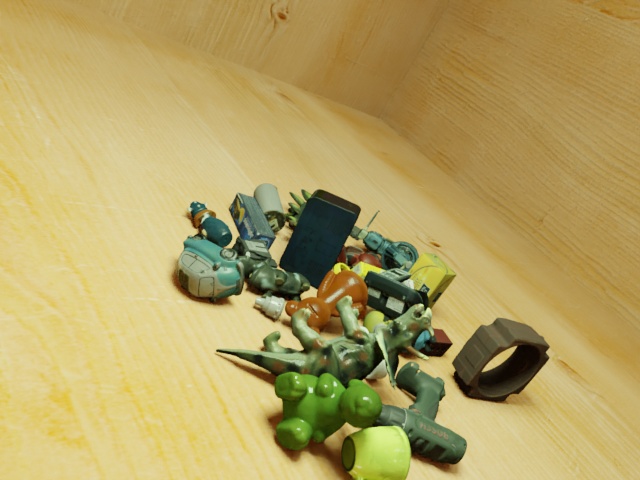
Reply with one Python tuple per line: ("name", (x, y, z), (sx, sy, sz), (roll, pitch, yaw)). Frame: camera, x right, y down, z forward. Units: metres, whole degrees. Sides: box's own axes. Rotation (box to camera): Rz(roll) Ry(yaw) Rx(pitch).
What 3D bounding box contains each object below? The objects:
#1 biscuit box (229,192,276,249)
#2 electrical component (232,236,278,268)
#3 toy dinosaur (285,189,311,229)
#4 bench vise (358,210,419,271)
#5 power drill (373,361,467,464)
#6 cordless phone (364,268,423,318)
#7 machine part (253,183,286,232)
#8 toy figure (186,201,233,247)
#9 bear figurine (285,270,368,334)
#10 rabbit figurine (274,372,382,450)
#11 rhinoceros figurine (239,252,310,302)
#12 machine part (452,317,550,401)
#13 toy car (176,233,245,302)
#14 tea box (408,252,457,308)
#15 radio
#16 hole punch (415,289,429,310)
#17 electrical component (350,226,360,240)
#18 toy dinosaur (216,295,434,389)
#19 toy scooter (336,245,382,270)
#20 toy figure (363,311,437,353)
("biscuit box", (-0.182, -0.045, 1.425), (0.063, 0.059, 0.203), (16, 27, -34))
("electrical component", (-0.150, 0.037, 1.315), (0.119, 0.047, 0.075), (13, 29, -32))
("toy dinosaur", (-0.001, -0.081, 1.667), (0.199, 0.105, 0.471), (34, 18, 16))
("bench vise", (0.220, 0.040, 1.641), (0.223, 0.129, 0.241), (47, 2, -11))
("power drill", (0.187, 0.335, 1.087), (0.232, 0.086, 0.207), (30, 19, 0))
("cordless phone", (0.203, 0.119, 1.336), (0.147, 0.088, 0.184), (23, 21, 30))
("machine part", (-0.146, -0.094, 1.543), (0.079, 0.079, 0.243), (20, 24, -24))
("toy figure", (-0.273, -0.040, 1.311), (0.155, 0.057, 0.064), (41, 20, 33))
("bear figurine", (0.016, 0.155, 1.207), (0.196, 0.131, 0.120), (-36, 70, -27))
("rabbit figurine", (0.031, 0.283, 0.891), (0.159, 0.170, 0.121), (23, 64, -54))
("rhinoceros figurine", (-0.110, 0.085, 1.233), (0.190, 0.073, 0.112), (20, 27, -25))
("machine part", (0.442, 0.294, 1.320), (0.201, 0.201, 0.087), (18, 24, -28))
("toy car", (-0.237, 0.061, 1.097), (0.162, 0.109, 0.103), (30, 38, 21))
("tea box", (0.289, 0.129, 1.506), (0.068, 0.169, 0.098), (7, 31, -47))
("radio", (-0.003, -0.004, 1.351), (0.131, 0.229, 0.073), (27, 23, 2))
("hole punch", (0.223, 0.194, 1.425), (0.142, 0.092, 0.116), (20, 59, -34))
("electrical component", (0.121, -0.023, 1.795), (0.094, 0.021, 0.063), (35, 24, 7))
("toy dinosaur", (0.024, 0.225, 1.029), (0.405, 0.131, 0.192), (-17, 57, -20))
("toy scooter", (0.092, 0.068, 1.513), (0.184, 0.075, 0.135), (28, 28, -8))
("toy figure", (0.189, 0.227, 1.306), (0.180, 0.082, 0.089), (14, 9, -19))
